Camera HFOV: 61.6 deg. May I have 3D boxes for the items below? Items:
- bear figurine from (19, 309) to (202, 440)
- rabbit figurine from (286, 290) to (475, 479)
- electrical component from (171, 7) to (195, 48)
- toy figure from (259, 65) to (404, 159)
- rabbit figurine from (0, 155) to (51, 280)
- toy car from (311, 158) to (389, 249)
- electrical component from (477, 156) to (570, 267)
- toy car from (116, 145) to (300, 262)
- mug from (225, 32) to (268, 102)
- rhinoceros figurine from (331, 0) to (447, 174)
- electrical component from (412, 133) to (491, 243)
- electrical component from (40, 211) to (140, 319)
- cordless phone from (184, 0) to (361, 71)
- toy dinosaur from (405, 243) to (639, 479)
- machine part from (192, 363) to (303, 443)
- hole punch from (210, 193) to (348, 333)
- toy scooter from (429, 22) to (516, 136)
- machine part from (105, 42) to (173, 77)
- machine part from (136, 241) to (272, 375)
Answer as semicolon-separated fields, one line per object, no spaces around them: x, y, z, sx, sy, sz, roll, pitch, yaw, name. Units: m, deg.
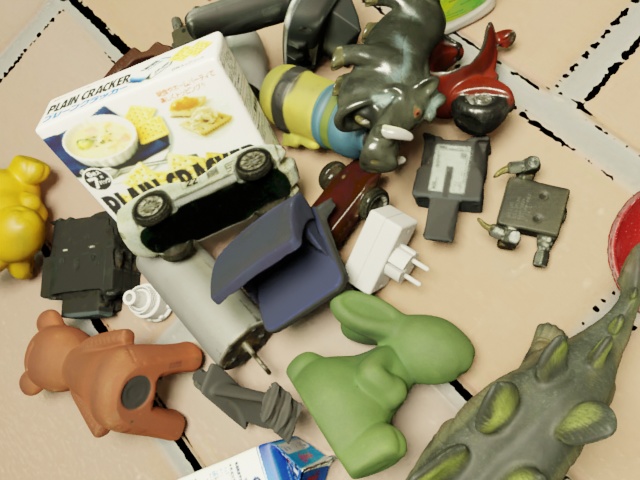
-0.257;0.156;0.635;0.196;0.132;0.120;6;80;39;bear figurine
0.065;0.130;0.537;0.170;0.121;0.159;-31;61;-10;rabbit figurine
-0.176;-0.277;0.745;0.063;0.021;0.094;-21;72;13;electrical component
0.009;-0.145;0.603;0.082;0.089;0.180;-42;49;-21;toy figure
-0.414;-0.021;0.698;0.173;0.122;0.162;30;108;40;rabbit figurine
-0.001;-0.002;0.604;0.202;0.053;0.089;-52;47;0;toy car
0.208;-0.032;0.544;0.078;0.045;0.102;21;85;23;electrical component
-0.117;-0.041;0.582;0.202;0.073;0.056;-25;46;-4;toy car
-0.110;-0.222;0.670;0.081;0.109;0.107;-12;60;24;mug
0.067;-0.153;0.516;0.112;0.073;0.190;17;71;4;rhinoceros figurine
0.139;-0.052;0.571;0.075;0.047;0.119;4;79;20;electrical component
-0.294;0.034;0.693;0.115;0.058;0.134;-9;74;19;electrical component
-0.054;-0.238;0.613;0.184;0.146;0.088;-14;88;-5;cordless phone
0.129;0.190;0.437;0.105;0.198;0.471;36;88;27;toy dinosaur
-0.077;0.166;0.554;0.139;0.084;0.039;-4;35;47;machine part
-0.049;0.014;0.539;0.142;0.092;0.116;-38;46;19;hole punch
0.138;-0.190;0.589;0.184;0.075;0.135;26;71;30;toy scooter
-0.226;-0.172;0.720;0.180;0.056;0.179;-5;76;19;machine part
-0.135;0.064;0.621;0.243;0.079;0.079;43;93;21;machine part
